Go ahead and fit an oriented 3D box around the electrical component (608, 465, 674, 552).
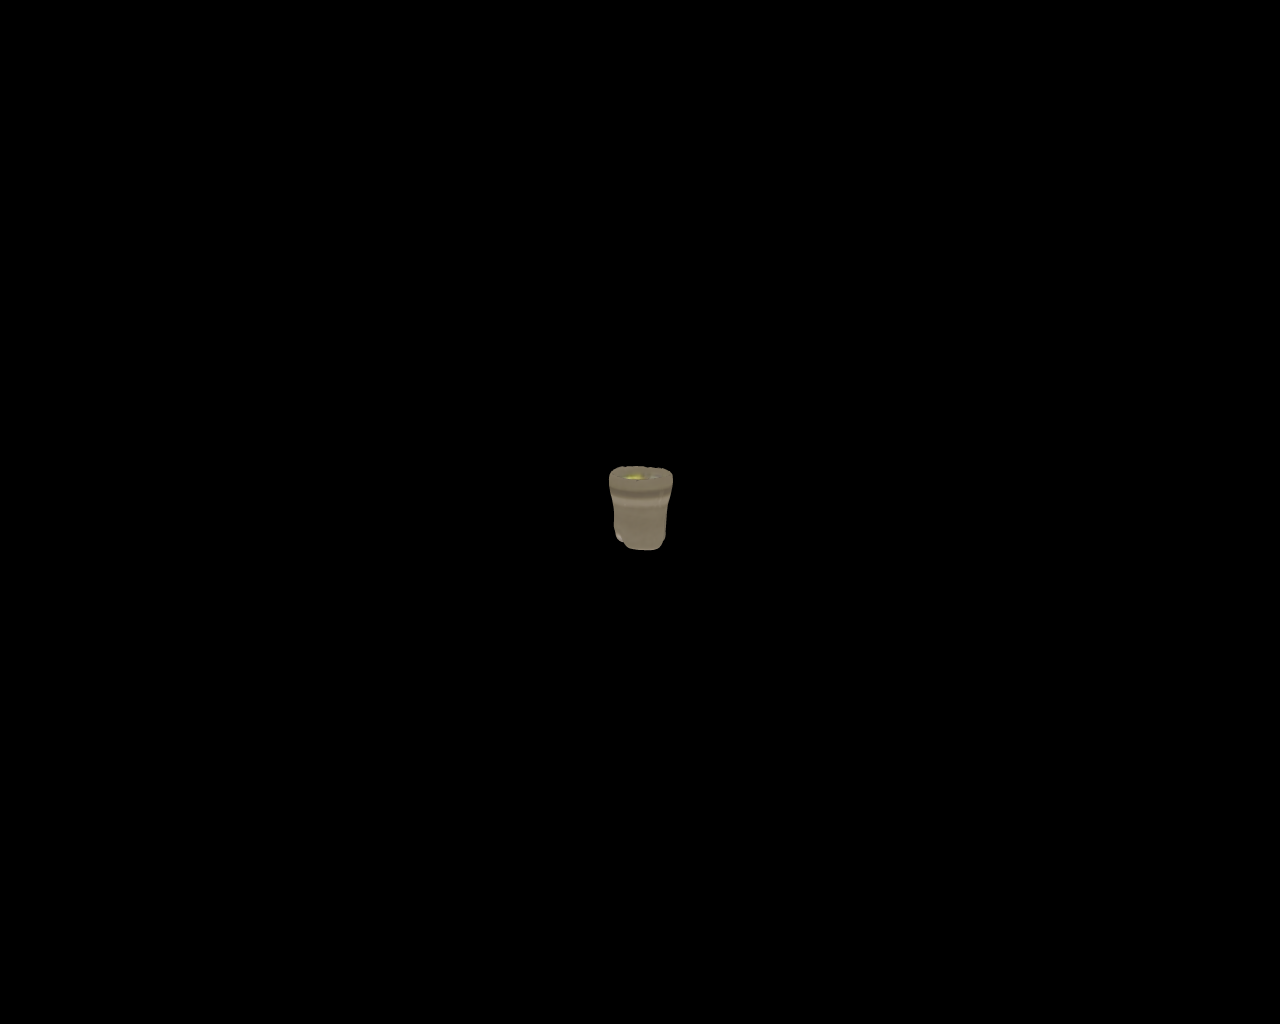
[{"bbox_3d":[0.001,-0.003,0.650,0.040,0.046,0.040,0,14,0],"label":"electrical component"}]
